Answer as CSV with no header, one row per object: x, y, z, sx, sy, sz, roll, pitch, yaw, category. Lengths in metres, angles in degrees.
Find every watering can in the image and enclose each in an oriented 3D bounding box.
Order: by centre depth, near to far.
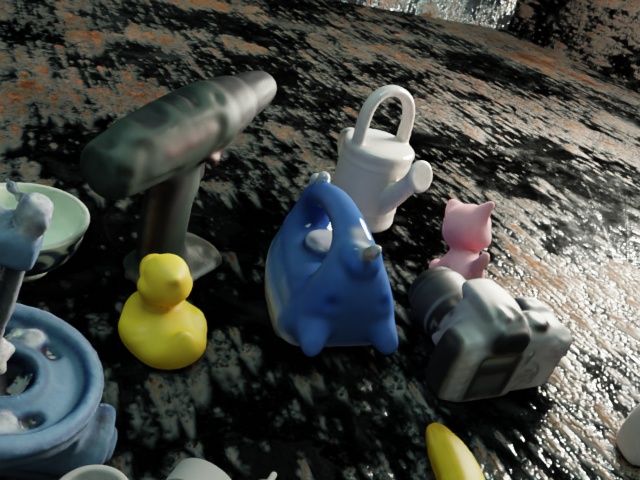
0.083,-0.112,0.778,0.172,0.194,0.101,31,34,24,watering can

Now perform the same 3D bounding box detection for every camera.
0.165,0.081,0.596,0.143,0.101,0.136,-1,35,-25,camera

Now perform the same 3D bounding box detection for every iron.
0.006,0.002,0.611,0.119,0.141,0.257,3,33,-20,iron

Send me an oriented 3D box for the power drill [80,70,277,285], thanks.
-0.135,-0.060,0.583,0.075,0.208,0.230,28,33,20,power drill

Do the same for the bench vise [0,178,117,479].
-0.222,0.070,0.324,0.208,0.220,0.121,-5,37,-31,bench vise

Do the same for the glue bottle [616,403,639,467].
0.341,0.138,0.513,0.078,0.173,0.037,9,32,-11,glue bottle

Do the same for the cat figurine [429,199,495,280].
0.182,0.007,0.706,0.067,0.118,0.127,12,31,-6,cat figurine

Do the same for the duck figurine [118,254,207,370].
-0.138,0.056,0.514,0.078,0.086,0.104,-8,38,-33,duck figurine
